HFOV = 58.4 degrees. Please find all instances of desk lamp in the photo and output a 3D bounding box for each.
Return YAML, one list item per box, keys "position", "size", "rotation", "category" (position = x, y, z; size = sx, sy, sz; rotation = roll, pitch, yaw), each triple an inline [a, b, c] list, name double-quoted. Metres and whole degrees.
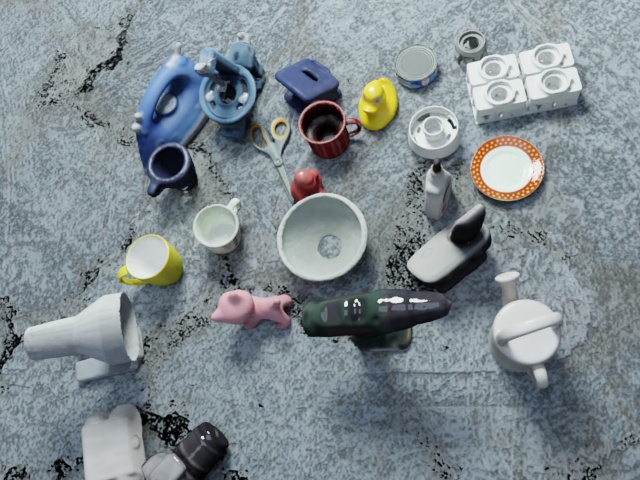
- position: [-0.393, 0.179, 1.008]
  size: [0.203, 0.214, 0.118]
  rotation: [-16, 69, 7]
  category: "desk lamp"

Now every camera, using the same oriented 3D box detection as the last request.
- position: [-0.212, 0.388, 0.959]
  size: [0.143, 0.101, 0.137]
  rotation: [40, 84, 21]
  category: "camera"

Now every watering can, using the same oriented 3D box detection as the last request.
- position: [0.310, 0.136, 0.876]
  size: [0.101, 0.194, 0.172]
  rotation: [-37, 68, -1]
  category: "watering can"

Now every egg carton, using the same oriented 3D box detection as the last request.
- position: [-0.361, 0.373, 1.014]
  size: [0.107, 0.069, 0.150]
  rotation: [-18, 69, 6]
  category: "egg carton"

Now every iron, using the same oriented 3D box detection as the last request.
- position: [-0.320, -0.274, 1.180]
  size: [0.118, 0.142, 0.258]
  rotation: [25, 79, 19]
  category: "iron"

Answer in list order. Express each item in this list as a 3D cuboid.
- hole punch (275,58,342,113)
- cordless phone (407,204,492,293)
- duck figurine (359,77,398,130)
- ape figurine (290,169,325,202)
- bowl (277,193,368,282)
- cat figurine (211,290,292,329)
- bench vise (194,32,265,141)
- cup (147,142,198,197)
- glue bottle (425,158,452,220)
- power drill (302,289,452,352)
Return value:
- position: [-0.024, -0.317, 1.156]
  size: [0.108, 0.091, 0.101]
  rotation: [42, 85, 21]
  category: "hole punch"
- position: [0.213, 0.006, 0.946]
  size: [0.147, 0.185, 0.094]
  rotation: [-43, 68, -3]
  category: "cordless phone"
- position: [0.110, -0.278, 1.116]
  size: [0.077, 0.086, 0.105]
  rotation: [17, 77, 18]
  category: "duck figurine"
- position: [-0.024, -0.103, 1.085]
  size: [0.076, 0.092, 0.078]
  rotation: [18, 77, 18]
  category: "ape figurine"
- position: [0.010, 0.004, 1.051]
  size: [0.167, 0.075, 0.167]
  rotation: [-4, 71, 11]
  category: "bowl"
- position: [-0.124, 0.119, 1.019]
  size: [0.127, 0.118, 0.067]
  rotation: [-6, 71, 11]
  category: "cat figurine"
- position: [-0.191, -0.329, 1.128]
  size: [0.121, 0.220, 0.207]
  rotation: [-10, 70, 9]
  category: "bench vise"
- position: [-0.292, -0.125, 1.150]
  size: [0.091, 0.095, 0.118]
  rotation: [27, 80, 19]
  category: "cup"
- position: [0.203, -0.098, 0.989]
  size: [0.037, 0.173, 0.078]
  rotation: [15, 76, 17]
  category: "glue bottle"
- position: [0.094, 0.127, 0.919]
  size: [0.229, 0.209, 0.075]
  rotation: [-6, 71, 11]
  category: "power drill"
